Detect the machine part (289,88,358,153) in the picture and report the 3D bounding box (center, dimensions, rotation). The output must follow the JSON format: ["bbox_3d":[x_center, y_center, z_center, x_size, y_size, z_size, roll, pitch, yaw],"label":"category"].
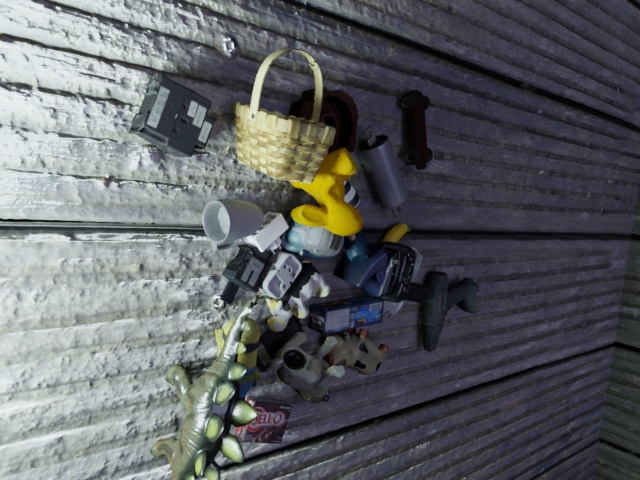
[{"bbox_3d":[0.007,-0.247,1.181,0.179,0.056,0.179,-10,105,-39],"label":"machine part"}]

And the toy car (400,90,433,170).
[{"bbox_3d":[0.247,-0.282,1.386,0.089,0.053,0.202,-18,106,-49],"label":"toy car"}]

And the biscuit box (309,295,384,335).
[{"bbox_3d":[0.068,0.180,1.309,0.202,0.063,0.059,-3,100,-41],"label":"biscuit box"}]

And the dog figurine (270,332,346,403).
[{"bbox_3d":[-0.043,0.308,1.199,0.172,0.121,0.190,11,135,-13],"label":"dog figurine"}]

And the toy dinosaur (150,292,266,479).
[{"bbox_3d":[-0.203,0.309,1.006,0.105,0.199,0.471,13,92,-45],"label":"toy dinosaur"}]

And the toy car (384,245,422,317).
[{"bbox_3d":[0.209,0.109,1.424,0.073,0.056,0.201,38,73,-39],"label":"toy car"}]

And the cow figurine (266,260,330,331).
[{"bbox_3d":[-0.061,0.122,1.181,0.167,0.068,0.098,-42,117,-32],"label":"cow figurine"}]

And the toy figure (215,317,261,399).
[{"bbox_3d":[-0.163,0.245,1.100,0.082,0.089,0.180,3,94,-47],"label":"toy figure"}]

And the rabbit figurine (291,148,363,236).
[{"bbox_3d":[0.022,-0.083,1.103,0.162,0.122,0.173,-28,96,-15],"label":"rabbit figurine"}]

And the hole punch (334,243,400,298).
[{"bbox_3d":[0.107,0.064,1.282,0.092,0.142,0.115,19,92,-32],"label":"hole punch"}]

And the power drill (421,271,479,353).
[{"bbox_3d":[0.376,0.199,1.582,0.207,0.086,0.231,-8,101,-33],"label":"power drill"}]

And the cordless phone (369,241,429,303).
[{"bbox_3d":[0.217,0.089,1.354,0.184,0.089,0.146,14,91,-32],"label":"cordless phone"}]

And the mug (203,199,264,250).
[{"bbox_3d":[-0.166,-0.030,1.057,0.107,0.081,0.109,-12,126,-47],"label":"mug"}]

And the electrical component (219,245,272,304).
[{"bbox_3d":[-0.160,0.076,1.100,0.074,0.048,0.119,43,68,-37],"label":"electrical component"}]

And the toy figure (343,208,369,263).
[{"bbox_3d":[0.077,-0.025,1.260,0.058,0.064,0.154,-6,63,-11],"label":"toy figure"}]

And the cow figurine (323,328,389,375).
[{"bbox_3d":[0.079,0.279,1.328,0.194,0.086,0.127,39,66,-40],"label":"cow figurine"}]

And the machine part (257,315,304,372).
[{"bbox_3d":[-0.097,0.223,1.191,0.139,0.039,0.084,-42,115,-26],"label":"machine part"}]

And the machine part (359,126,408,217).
[{"bbox_3d":[0.157,-0.165,1.313,0.079,0.079,0.243,-40,121,-29],"label":"machine part"}]

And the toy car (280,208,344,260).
[{"bbox_3d":[-0.002,-0.004,1.187,0.161,0.103,0.109,22,84,-40],"label":"toy car"}]

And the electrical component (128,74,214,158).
[{"bbox_3d":[-0.255,-0.212,0.955,0.134,0.058,0.115,26,83,-42],"label":"electrical component"}]
